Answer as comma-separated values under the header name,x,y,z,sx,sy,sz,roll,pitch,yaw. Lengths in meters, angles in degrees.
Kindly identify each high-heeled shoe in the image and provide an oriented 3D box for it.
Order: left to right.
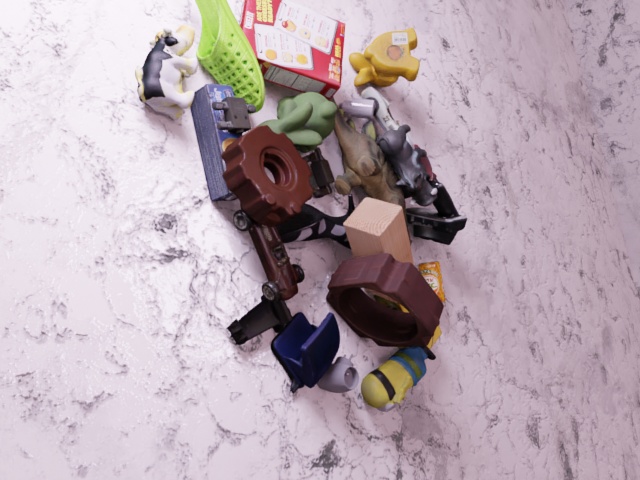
name,x,y,z,sx,sy,sz,roll,pitch,yaw
high-heeled shoe,-0.002,-0.003,1.106,0.249,0.086,0.145,-25,128,-28

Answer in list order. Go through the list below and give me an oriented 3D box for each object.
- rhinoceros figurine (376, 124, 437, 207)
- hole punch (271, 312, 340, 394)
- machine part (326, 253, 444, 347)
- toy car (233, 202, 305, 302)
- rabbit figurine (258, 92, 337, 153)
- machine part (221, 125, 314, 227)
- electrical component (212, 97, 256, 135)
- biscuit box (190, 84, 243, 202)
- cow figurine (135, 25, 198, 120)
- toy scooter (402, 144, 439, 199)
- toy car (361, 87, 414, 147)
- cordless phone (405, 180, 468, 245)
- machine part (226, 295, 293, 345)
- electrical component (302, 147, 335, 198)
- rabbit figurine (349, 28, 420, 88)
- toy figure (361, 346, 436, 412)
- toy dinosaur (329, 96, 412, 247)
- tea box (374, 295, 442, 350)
name,x,y,z,sx,sy,sz,roll,pitch,yaw
rhinoceros figurine,0.196,-0.160,1.173,0.190,0.073,0.112,55,27,-19
hole punch,-0.012,0.204,1.007,0.142,0.092,0.115,-49,117,-44
machine part,0.130,0.123,1.084,0.201,0.201,0.087,51,52,-22
toy car,-0.087,0.013,0.960,0.089,0.053,0.202,-30,105,-45
rabbit figurine,-0.052,-0.210,1.052,0.170,0.159,0.121,-33,113,-29
machine part,-0.087,-0.115,0.937,0.179,0.056,0.179,26,51,-37
electrical component,-0.146,-0.217,0.943,0.094,0.021,0.063,-12,88,-49
biscuit box,-0.176,-0.173,0.962,0.059,0.063,0.202,-10,87,-47
cow figurine,-0.263,-0.297,0.910,0.098,0.068,0.167,13,69,-36
toy scooter,0.237,-0.177,1.366,0.184,0.075,0.135,-14,88,-48
toy car,0.168,-0.280,1.299,0.201,0.056,0.073,54,18,2
cordless phone,0.262,-0.081,1.296,0.089,0.147,0.184,-56,136,-19
machine part,-0.105,0.141,0.966,0.139,0.039,0.084,-24,101,-47
electrical component,-0.005,-0.142,1.140,0.078,0.045,0.102,-53,123,-71
rabbit figurine,0.156,-0.417,1.310,0.162,0.173,0.122,-13,87,-1
toy figure,0.164,0.286,1.145,0.089,0.082,0.180,40,64,19
toy dinosaur,0.103,-0.168,1.203,0.470,0.105,0.198,59,30,-22
tea box,0.205,0.173,1.243,0.098,0.068,0.169,-39,108,-43
